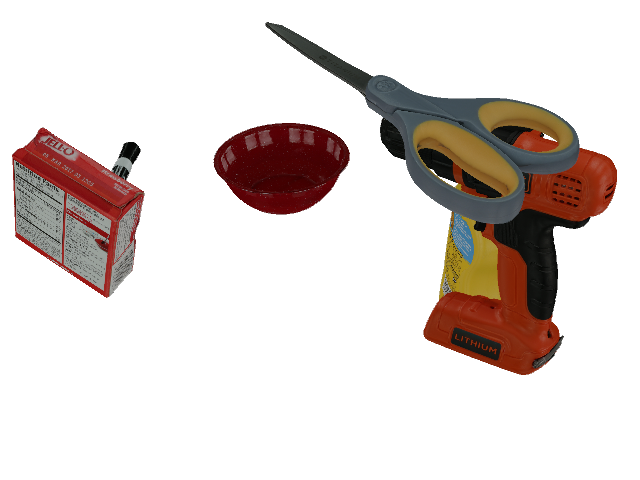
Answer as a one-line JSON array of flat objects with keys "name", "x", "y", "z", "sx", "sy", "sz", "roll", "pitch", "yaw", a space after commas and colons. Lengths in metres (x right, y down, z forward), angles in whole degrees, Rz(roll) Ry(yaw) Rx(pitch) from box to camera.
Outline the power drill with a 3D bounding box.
[{"name": "power drill", "x": 0.123, "y": -0.002, "z": 0.812, "sx": 0.185, "sy": 0.188, "sz": 0.057, "roll": 20, "pitch": 35, "yaw": 31}]

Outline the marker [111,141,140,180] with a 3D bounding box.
[{"name": "marker", "x": -0.208, "y": -0.057, "z": 1.077, "sx": 0.020, "sy": 0.121, "sz": 0.020, "roll": 8, "pitch": -43, "yaw": 8}]

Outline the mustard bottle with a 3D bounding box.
[{"name": "mustard bottle", "x": 0.154, "y": -0.002, "z": 1.033, "sx": 0.058, "sy": 0.192, "sz": 0.096, "roll": -2, "pitch": 35, "yaw": -6}]

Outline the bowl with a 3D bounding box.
[{"name": "bowl", "x": -0.045, "y": -0.078, "z": 1.276, "sx": 0.162, "sy": 0.055, "sz": 0.162, "roll": -2, "pitch": 35, "yaw": 1}]

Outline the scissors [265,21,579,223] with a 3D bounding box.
[{"name": "scissors", "x": 0.054, "y": -0.076, "z": 0.555, "sx": 0.096, "sy": 0.016, "sz": 0.202, "roll": -16, "pitch": 44, "yaw": -20}]

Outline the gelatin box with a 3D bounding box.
[{"name": "gelatin box", "x": -0.145, "y": -0.016, "z": 0.637, "sx": 0.073, "sy": 0.030, "sz": 0.089, "roll": 32, "pitch": -36, "yaw": 8}]
